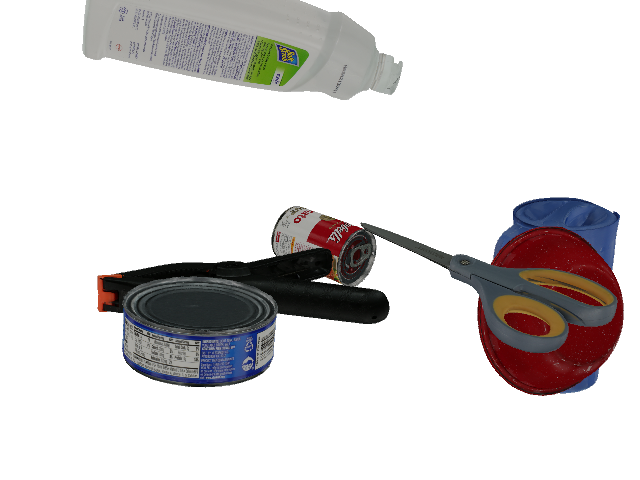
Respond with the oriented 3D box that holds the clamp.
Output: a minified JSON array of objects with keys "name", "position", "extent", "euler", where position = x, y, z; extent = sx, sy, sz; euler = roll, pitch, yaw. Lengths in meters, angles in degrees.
[{"name":"clamp","position":[-0.060,0.038,0.806],"extent":[0.209,0.036,0.165],"euler":[-3,12,-21]}]

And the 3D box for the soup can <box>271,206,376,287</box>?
[{"name":"soup can","position":[0.003,0.006,1.214],"extent":[0.102,0.068,0.068],"euler":[21,12,35]}]

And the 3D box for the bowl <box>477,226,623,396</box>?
[{"name":"bowl","position":[0.227,0.068,0.990],"extent":[0.161,0.162,0.055],"euler":[0,1,-27]}]

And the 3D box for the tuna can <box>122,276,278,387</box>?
[{"name":"tuna can","position":[-0.067,0.050,0.594],"extent":[0.086,0.034,0.086],"euler":[4,17,-2]}]

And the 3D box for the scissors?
[{"name":"scissors","position":[0.098,0.030,0.732],"extent":[0.202,0.016,0.096],"euler":[14,33,25]}]

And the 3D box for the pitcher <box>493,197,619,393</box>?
[{"name":"pitcher","position":[0.306,0.074,1.395],"extent":[0.149,0.243,0.144],"euler":[4,20,15]}]

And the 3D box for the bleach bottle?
[{"name":"bleach bottle","position":[-0.060,-0.161,0.859],"extent":[0.250,0.068,0.103],"euler":[15,-29,-8]}]
